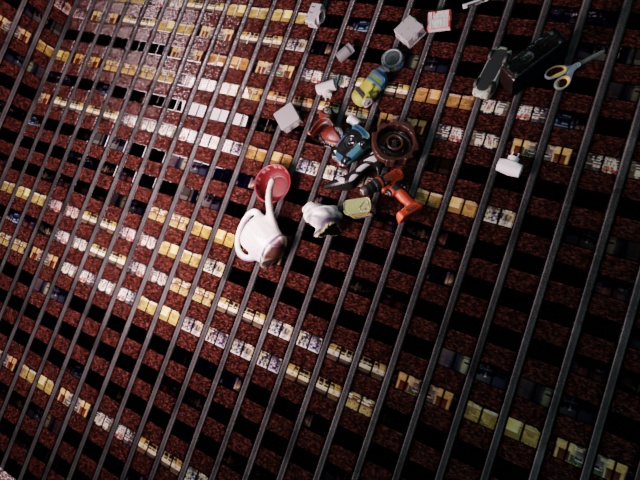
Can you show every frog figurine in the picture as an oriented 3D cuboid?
[{"bbox_3d":[0.006,-0.096,1.912,0.138,0.120,0.162,-19,58,-17],"label":"frog figurine"}]

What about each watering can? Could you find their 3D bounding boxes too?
[{"bbox_3d":[-0.211,-0.046,1.972,0.227,0.104,0.343,43,113,26],"label":"watering can"}]
